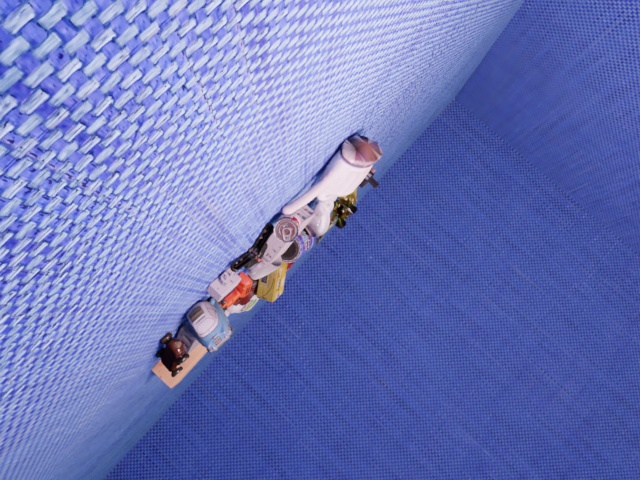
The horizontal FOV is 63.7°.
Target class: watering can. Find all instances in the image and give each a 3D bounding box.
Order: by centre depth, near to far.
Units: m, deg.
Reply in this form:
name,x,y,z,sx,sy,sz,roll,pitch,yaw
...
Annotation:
name,x,y,z,sx,sy,sz,roll,pitch,yaw
watering can,0.049,-0.183,1.468,0.352,0.105,0.220,-30,164,-45

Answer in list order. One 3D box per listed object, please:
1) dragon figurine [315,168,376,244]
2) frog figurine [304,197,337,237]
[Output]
name,x,y,z,sx,sy,sz,roll,pitch,yaw
dragon figurine,0.111,-0.170,2.312,0.403,0.122,0.247,-50,-176,32
frog figurine,0.005,-0.090,1.781,0.160,0.124,0.135,-36,155,-8
